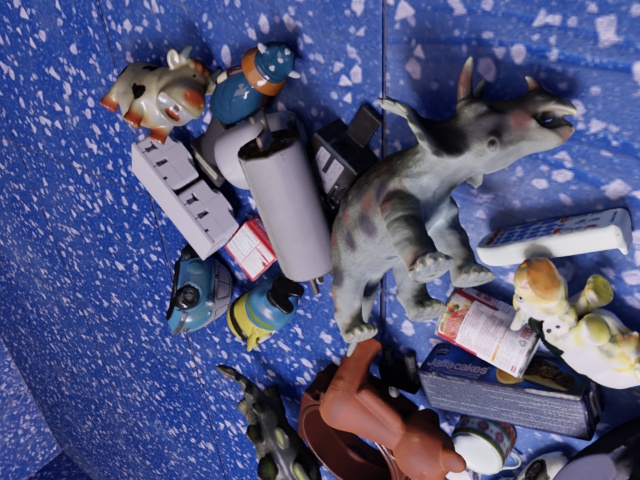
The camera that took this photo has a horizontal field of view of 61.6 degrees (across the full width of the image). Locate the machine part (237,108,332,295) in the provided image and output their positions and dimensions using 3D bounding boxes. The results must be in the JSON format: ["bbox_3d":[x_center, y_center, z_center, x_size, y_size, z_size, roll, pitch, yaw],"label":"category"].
[{"bbox_3d":[-0.034,-0.039,0.633,0.079,0.079,0.242,8,129,40],"label":"machine part"}]

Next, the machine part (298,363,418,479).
[{"bbox_3d":[0.064,0.313,0.865,0.202,0.087,0.200,31,136,25],"label":"machine part"}]

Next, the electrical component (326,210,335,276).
[{"bbox_3d":[0.000,-0.002,0.728,0.102,0.045,0.078,42,111,7],"label":"electrical component"}]

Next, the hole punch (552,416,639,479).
[{"bbox_3d":[0.310,0.230,0.548,0.092,0.142,0.115,39,135,51],"label":"hole punch"}]

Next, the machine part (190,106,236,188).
[{"bbox_3d":[-0.149,-0.139,0.769,0.084,0.039,0.138,49,143,16],"label":"machine part"}]

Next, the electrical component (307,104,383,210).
[{"bbox_3d":[0.027,-0.099,0.626,0.075,0.048,0.119,47,142,5],"label":"electrical component"}]

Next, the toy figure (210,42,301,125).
[{"bbox_3d":[-0.079,-0.193,0.646,0.154,0.064,0.058,-26,62,45],"label":"toy figure"}]

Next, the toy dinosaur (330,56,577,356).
[{"bbox_3d":[0.074,-0.013,0.571,0.404,0.131,0.192,-49,47,53],"label":"toy dinosaur"}]

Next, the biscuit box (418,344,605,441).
[{"bbox_3d":[0.218,0.174,0.637,0.203,0.059,0.062,-2,118,43],"label":"biscuit box"}]

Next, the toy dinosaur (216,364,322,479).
[{"bbox_3d":[-0.047,0.415,0.954,0.471,0.105,0.198,55,178,-1],"label":"toy dinosaur"}]

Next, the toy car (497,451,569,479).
[{"bbox_3d":[0.280,0.338,0.705,0.073,0.056,0.201,35,139,10],"label":"toy car"}]

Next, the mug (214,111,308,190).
[{"bbox_3d":[-0.065,-0.108,0.681,0.107,0.081,0.109,-22,98,40],"label":"mug"}]

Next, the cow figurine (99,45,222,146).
[{"bbox_3d":[-0.213,-0.201,0.733,0.085,0.127,0.195,31,179,-44],"label":"cow figurine"}]

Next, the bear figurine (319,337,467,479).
[{"bbox_3d":[0.103,0.232,0.722,0.196,0.132,0.120,23,142,11],"label":"bear figurine"}]

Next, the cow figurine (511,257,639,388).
[{"bbox_3d":[0.242,0.080,0.522,0.167,0.068,0.098,36,153,-4],"label":"cow figurine"}]

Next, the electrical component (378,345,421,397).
[{"bbox_3d":[0.117,0.195,0.776,0.063,0.021,0.093,14,127,36],"label":"electrical component"}]

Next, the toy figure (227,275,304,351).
[{"bbox_3d":[-0.090,0.108,0.863,0.089,0.082,0.180,57,146,11],"label":"toy figure"}]

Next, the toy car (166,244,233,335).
[{"bbox_3d":[-0.203,0.087,0.928,0.103,0.162,0.109,14,146,-21],"label":"toy car"}]
